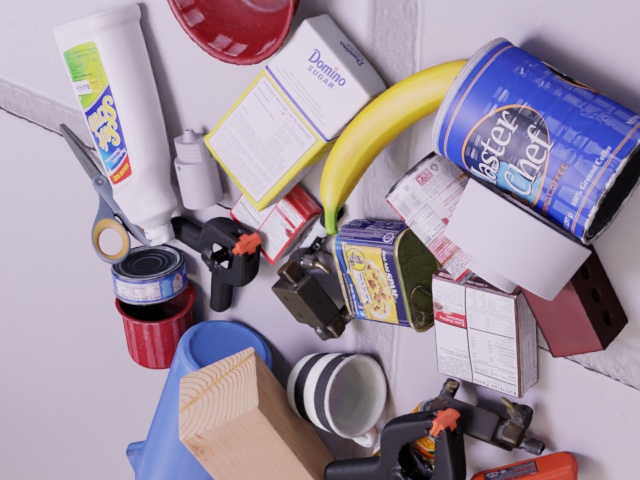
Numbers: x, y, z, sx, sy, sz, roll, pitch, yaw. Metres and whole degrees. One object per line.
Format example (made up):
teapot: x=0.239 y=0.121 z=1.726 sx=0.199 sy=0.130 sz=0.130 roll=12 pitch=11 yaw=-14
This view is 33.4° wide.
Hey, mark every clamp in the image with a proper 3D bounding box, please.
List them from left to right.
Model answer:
clamp: x=-0.104 y=0.026 z=1.149 sx=0.120 sy=0.039 sz=0.172 roll=59 pitch=156 yaw=-15
clamp: x=0.080 y=0.227 z=1.040 sx=0.165 sy=0.036 sz=0.210 roll=36 pitch=135 yaw=25

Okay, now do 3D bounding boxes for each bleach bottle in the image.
bleach bottle: x=-0.201 y=-0.116 z=1.133 sx=0.103 sy=0.067 sz=0.251 roll=-3 pitch=109 yaw=46

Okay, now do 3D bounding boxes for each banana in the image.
banana: x=0.061 y=-0.092 z=0.908 sx=0.198 sy=0.037 sz=0.070 roll=-47 pitch=64 yaw=19

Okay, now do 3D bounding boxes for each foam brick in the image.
foam brick: x=0.210 y=0.050 z=0.886 sx=0.051 sy=0.052 sz=0.078 roll=-19 pitch=103 yaw=47

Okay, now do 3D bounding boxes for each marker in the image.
marker: x=-0.007 y=0.001 z=1.076 sx=0.020 sy=0.020 sz=0.121 roll=46 pitch=137 yaw=10

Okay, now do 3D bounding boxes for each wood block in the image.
wood block: x=-0.059 y=0.223 z=1.129 sx=0.091 sy=0.090 sz=0.206 roll=-24 pitch=126 yaw=11

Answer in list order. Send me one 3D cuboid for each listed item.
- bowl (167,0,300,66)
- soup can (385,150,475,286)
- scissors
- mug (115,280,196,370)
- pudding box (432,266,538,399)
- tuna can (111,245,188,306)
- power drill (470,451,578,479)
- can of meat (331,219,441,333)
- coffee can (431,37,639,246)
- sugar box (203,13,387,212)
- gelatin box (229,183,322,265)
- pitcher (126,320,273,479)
bowl: x=-0.070 y=-0.242 z=0.957 sx=0.162 sy=0.055 sz=0.162 roll=22 pitch=128 yaw=31
soup can: x=0.113 y=-0.020 z=0.919 sx=0.102 sy=0.068 sz=0.069 roll=49 pitch=137 yaw=8
scissors: x=-0.262 y=-0.048 z=1.233 sx=0.202 sy=0.096 sz=0.016 roll=37 pitch=161 yaw=15
mug: x=-0.193 y=0.091 z=1.259 sx=0.117 sy=0.093 sz=0.081 roll=-123 pitch=25 yaw=-48
pudding box: x=0.150 y=0.080 z=0.969 sx=0.090 sy=0.039 sz=0.113 roll=14 pitch=126 yaw=35
tuna can: x=-0.195 y=0.038 z=1.221 sx=0.086 sy=0.086 sz=0.034 roll=18 pitch=124 yaw=34
power drill: x=0.223 y=0.296 z=0.985 sx=0.184 sy=0.057 sz=0.187 roll=-16 pitch=94 yaw=6
can of meat: x=0.064 y=0.031 z=1.003 sx=0.084 sy=0.057 sz=0.102 roll=6 pitch=118 yaw=43
coffee can: x=0.170 y=-0.076 z=0.807 sx=0.140 sy=0.102 sz=0.103 roll=35 pitch=134 yaw=21
sugar box: x=-0.025 y=-0.115 z=0.984 sx=0.093 sy=0.048 sz=0.176 roll=52 pitch=125 yaw=5
gelatin box: x=-0.046 y=-0.029 z=1.086 sx=0.073 sy=0.030 sz=0.089 roll=49 pitch=138 yaw=9
pitcher: x=-0.123 y=0.215 z=1.245 sx=0.145 sy=0.149 sz=0.243 roll=54 pitch=139 yaw=36
